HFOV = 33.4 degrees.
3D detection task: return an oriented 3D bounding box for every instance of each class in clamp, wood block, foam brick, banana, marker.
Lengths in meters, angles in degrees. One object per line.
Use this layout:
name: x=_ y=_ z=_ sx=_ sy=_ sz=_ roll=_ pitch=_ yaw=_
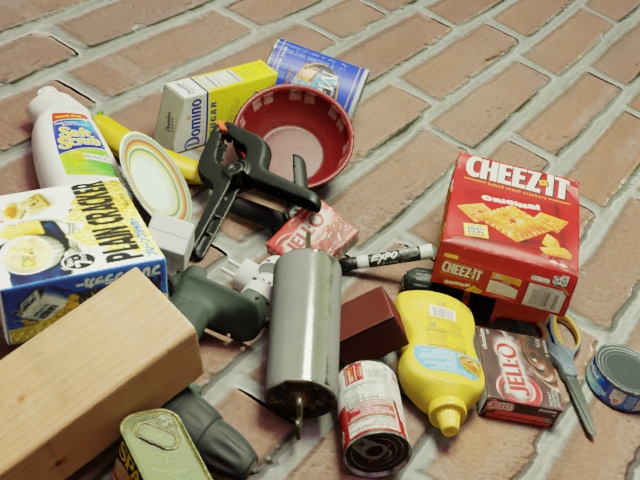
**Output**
clamp: x=-0.042 y=-0.023 z=1.314 sx=0.120 sy=0.039 sz=0.171 roll=-26 pitch=60 yaw=-8
wood block: x=-0.212 y=0.131 z=0.937 sx=0.205 sy=0.091 sz=0.090 roll=-37 pitch=63 yaw=-23
foam brick: x=0.050 y=0.097 z=1.169 sx=0.078 sy=0.051 sz=0.053 roll=-26 pitch=40 yaw=10
clamp: x=-0.106 y=-0.070 z=1.305 sx=0.164 sy=0.036 sz=0.210 roll=-26 pitch=47 yaw=-4
banana: x=-0.224 y=-0.117 z=1.366 sx=0.198 sy=0.037 sz=0.069 roll=30 pitch=37 yaw=14
marker: x=0.077 y=0.023 z=1.302 sx=0.121 sy=0.020 sz=0.020 roll=-9 pitch=38 yaw=3

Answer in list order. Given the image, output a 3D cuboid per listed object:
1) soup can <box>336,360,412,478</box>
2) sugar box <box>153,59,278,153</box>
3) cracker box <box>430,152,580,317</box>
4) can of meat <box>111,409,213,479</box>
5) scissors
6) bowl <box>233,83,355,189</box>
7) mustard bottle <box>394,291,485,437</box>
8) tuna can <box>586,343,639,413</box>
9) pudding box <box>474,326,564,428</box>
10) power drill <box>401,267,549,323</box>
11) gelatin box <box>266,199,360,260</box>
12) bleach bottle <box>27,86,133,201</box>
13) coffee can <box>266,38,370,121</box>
soup can: x=0.052 y=0.179 z=1.081 sx=0.068 sy=0.069 sz=0.102 roll=9 pitch=37 yaw=-14
sugar box: x=-0.140 y=-0.181 z=1.441 sx=0.048 sy=0.093 sz=0.175 roll=38 pitch=40 yaw=23
cracker box: x=0.232 y=-0.014 z=1.309 sx=0.164 sy=0.072 sz=0.213 roll=15 pitch=37 yaw=4
can of meat: x=-0.142 y=0.214 z=0.932 sx=0.057 sy=0.084 sz=0.102 roll=-8 pitch=44 yaw=-32
scissors: x=0.277 y=0.148 z=1.271 sx=0.096 sy=0.016 sz=0.201 roll=17 pitch=35 yaw=-1
bowl: x=-0.037 y=-0.127 z=1.419 sx=0.162 sy=0.055 sz=0.162 roll=2 pitch=65 yaw=-5
mustard bottle: x=0.132 y=0.139 z=1.179 sx=0.096 sy=0.058 sz=0.191 roll=16 pitch=35 yaw=-14
tuna can: x=0.362 y=0.165 z=1.273 sx=0.086 sy=0.034 sz=0.086 roll=13 pitch=37 yaw=-10
pudding box: x=0.220 y=0.155 z=1.215 sx=0.090 sy=0.039 sz=0.113 roll=12 pitch=37 yaw=-11
power drill: x=0.197 y=0.028 z=1.355 sx=0.184 sy=0.057 sz=0.187 roll=12 pitch=37 yaw=0
gelatin box: x=-0.008 y=0.002 z=1.262 sx=0.073 sy=0.030 sz=0.089 roll=39 pitch=72 yaw=19
bleach bottle: x=-0.309 y=-0.110 z=1.295 sx=0.102 sy=0.068 sz=0.251 roll=3 pitch=37 yaw=-34
coffee can: x=-0.010 y=-0.221 z=1.544 sx=0.140 sy=0.103 sz=0.102 roll=20 pitch=36 yaw=1
